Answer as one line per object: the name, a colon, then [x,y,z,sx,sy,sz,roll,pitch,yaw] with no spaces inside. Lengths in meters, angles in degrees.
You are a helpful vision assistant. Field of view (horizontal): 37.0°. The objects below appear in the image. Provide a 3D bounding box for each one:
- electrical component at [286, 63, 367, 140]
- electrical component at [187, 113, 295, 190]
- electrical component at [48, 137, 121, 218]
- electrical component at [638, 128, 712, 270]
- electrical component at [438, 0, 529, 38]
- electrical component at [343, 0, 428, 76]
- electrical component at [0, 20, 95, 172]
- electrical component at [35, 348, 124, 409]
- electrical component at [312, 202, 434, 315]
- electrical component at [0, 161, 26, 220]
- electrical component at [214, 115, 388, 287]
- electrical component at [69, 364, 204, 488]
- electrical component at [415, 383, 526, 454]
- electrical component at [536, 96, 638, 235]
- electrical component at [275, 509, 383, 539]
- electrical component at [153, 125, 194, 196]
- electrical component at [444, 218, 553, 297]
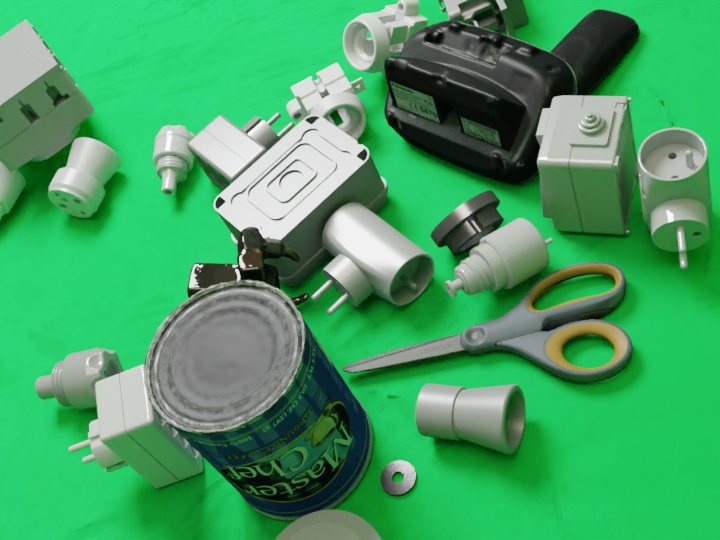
electrical component: [-0.023,-0.132,0.878,0.066,0.048,0.055,-28,44,1]
electrical component: [-0.087,-0.099,0.877,0.077,0.047,0.066,-44,54,-11]
electrical component: [-0.236,-0.079,0.920,0.045,0.045,0.055,7,60,24]
electrical component: [0.209,-0.039,0.707,0.044,0.077,0.079,-6,56,16]
electrical component: [0.100,-0.222,0.895,0.064,0.042,0.081,-22,52,7]
electrical component: [0.020,-0.188,0.885,0.055,0.066,0.048,-19,44,-37]
electrical component: [-0.302,-0.156,0.963,0.089,0.061,0.150,-37,37,-5]
electrical component: [-0.211,0.083,0.802,0.062,0.043,0.043,-12,54,14]
electrical component: [0.000,0.000,0.779,0.079,0.044,0.077,-43,54,-11]
electrical component: [-0.327,-0.061,0.945,0.040,0.040,0.078,8,61,25]
electrical component: [-0.043,-0.052,0.823,0.113,0.057,0.078,-43,54,-11]
electrical component: [-0.160,0.114,0.736,0.076,0.083,0.047,-21,52,6]
electrical component: [0.069,0.093,0.693,0.065,0.044,0.044,3,58,28]
electrical component: [0.154,-0.076,0.740,0.061,0.096,0.061,5,59,23]
electrical component: [-0.016,0.190,0.650,0.080,0.051,0.080,-10,54,14]
electrical component: [-0.158,-0.090,0.906,0.035,0.035,0.061,-8,57,15]
electrical component: [0.094,-0.005,0.743,0.078,0.040,0.040,-28,51,-14]
